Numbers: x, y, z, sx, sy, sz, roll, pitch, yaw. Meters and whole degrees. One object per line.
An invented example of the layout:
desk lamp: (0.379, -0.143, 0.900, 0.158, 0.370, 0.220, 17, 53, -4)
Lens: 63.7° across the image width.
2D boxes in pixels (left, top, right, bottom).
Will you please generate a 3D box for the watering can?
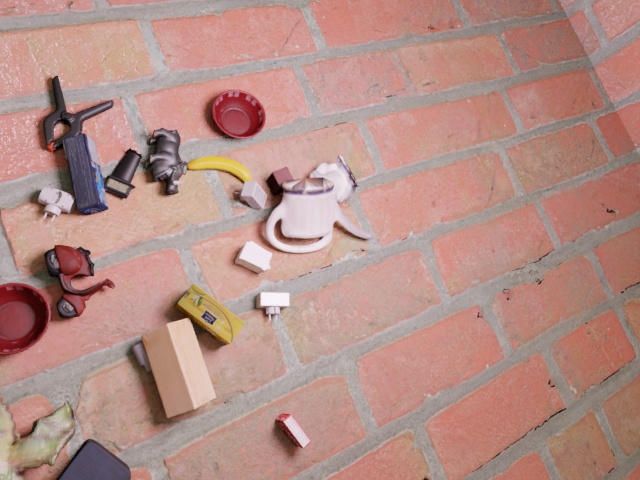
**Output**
watering can: (0.005, -0.076, 1.508, 0.349, 0.105, 0.221, -7, 110, -23)

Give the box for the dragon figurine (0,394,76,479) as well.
dragon figurine: (-0.658, 0.408, 1.104, 0.243, 0.120, 0.418, 3, 59, -29)

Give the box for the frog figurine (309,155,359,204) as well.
frog figurine: (0.028, -0.170, 1.585, 0.159, 0.124, 0.137, -30, 96, 9)
